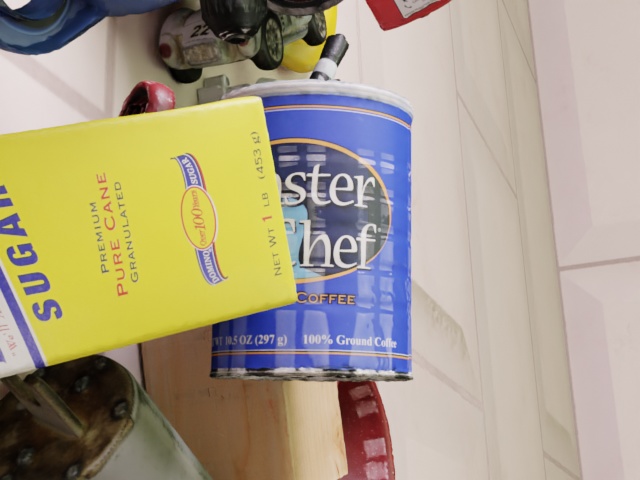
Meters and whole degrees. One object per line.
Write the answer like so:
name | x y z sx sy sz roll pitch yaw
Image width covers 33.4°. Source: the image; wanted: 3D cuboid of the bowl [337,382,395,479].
bowl | 0.009 0.174 0.807 0.162 0.055 0.162 -9 90 -71

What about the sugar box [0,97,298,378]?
sugar box | -0.101 0.000 0.428 0.175 0.048 0.093 -14 96 -31

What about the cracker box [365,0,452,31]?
cracker box | 0.024 -0.243 0.639 0.213 0.072 0.164 58 23 -13

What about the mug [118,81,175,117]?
mug | -0.093 -0.018 0.508 0.093 0.082 0.117 11 83 -29

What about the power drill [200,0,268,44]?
power drill | -0.100 -0.208 0.583 0.187 0.057 0.184 1 80 -53

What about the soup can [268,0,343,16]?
soup can | -0.017 -0.206 0.693 0.068 0.068 0.102 49 26 -57

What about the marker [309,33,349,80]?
marker | -0.005 -0.107 0.798 0.020 0.020 0.121 56 50 -51

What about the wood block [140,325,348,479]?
wood block | -0.050 0.047 0.641 0.090 0.090 0.206 5 78 -70

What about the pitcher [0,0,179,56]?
pitcher | -0.117 -0.188 0.361 0.242 0.145 0.149 44 27 -53

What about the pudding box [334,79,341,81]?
pudding box | -0.028 -0.051 0.712 0.039 0.114 0.090 -71 148 -56

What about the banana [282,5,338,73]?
banana | -0.008 -0.203 0.957 0.197 0.037 0.069 -76 152 -49

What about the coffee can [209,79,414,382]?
coffee can | -0.004 0.001 0.542 0.102 0.103 0.140 23 66 -68
